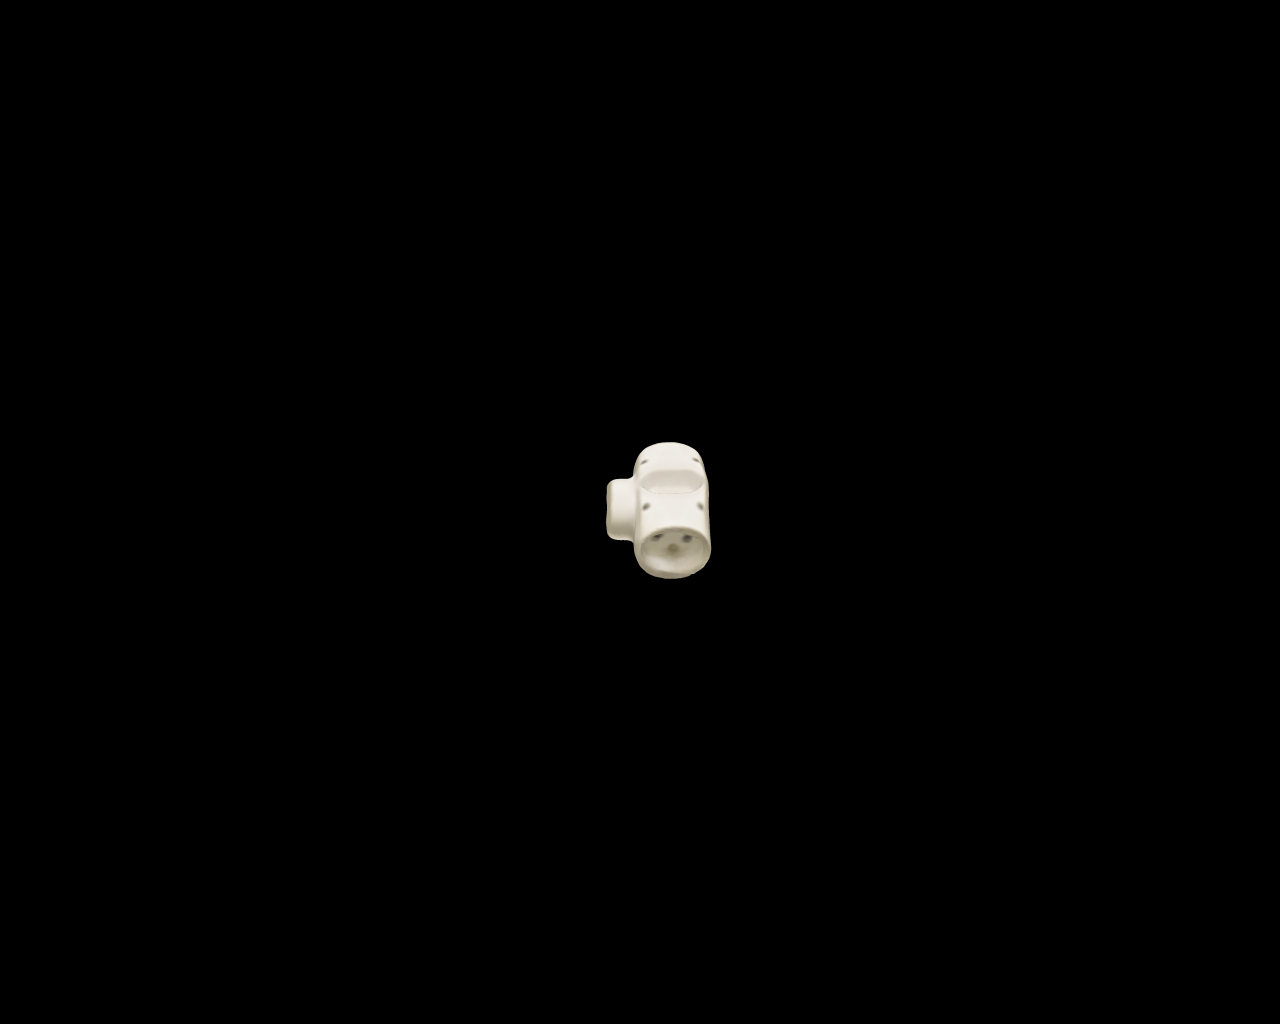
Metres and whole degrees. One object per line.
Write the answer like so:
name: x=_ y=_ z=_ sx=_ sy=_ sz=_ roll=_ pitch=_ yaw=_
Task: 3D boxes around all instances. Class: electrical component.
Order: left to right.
electrical component: x=0.001 y=-0.003 z=0.650 sx=0.079 sy=0.043 sz=0.077 roll=0 pitch=44 yaw=0
